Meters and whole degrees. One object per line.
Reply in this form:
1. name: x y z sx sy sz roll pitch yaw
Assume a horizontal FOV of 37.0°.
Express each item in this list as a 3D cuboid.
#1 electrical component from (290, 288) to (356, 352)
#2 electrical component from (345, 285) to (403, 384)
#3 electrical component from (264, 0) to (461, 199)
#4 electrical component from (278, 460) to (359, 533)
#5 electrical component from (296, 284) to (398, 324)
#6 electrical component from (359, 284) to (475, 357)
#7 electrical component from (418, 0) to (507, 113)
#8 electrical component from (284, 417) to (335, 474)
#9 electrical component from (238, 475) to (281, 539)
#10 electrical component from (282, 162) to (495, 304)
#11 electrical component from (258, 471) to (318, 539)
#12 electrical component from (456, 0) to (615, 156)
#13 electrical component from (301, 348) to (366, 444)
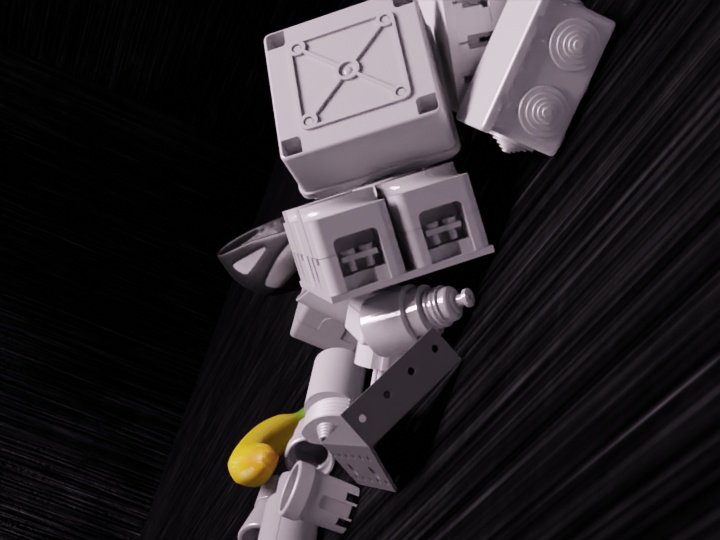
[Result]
1. electrical component: -0.021 0.025 0.974 0.096 0.062 0.061 -78 14 -49
2. electrical component: 0.017 0.050 0.752 0.083 0.047 0.075 -151 71 -81
3. electrical component: 0.000 -0.115 0.704 0.056 0.109 0.108 57 -160 -58
4. electrical component: -0.028 0.159 0.747 0.040 0.046 0.040 -158 90 -81
5. electrical component: 0.000 0.000 0.886 0.099 0.064 0.099 -58 0 0
6. electrical component: 0.036 0.028 0.675 0.078 0.040 0.040 -20 38 32
7. electrical component: 0.081 -0.163 0.763 0.150 0.062 0.089 -115 14 -78
8. electrical component: -0.038 0.143 0.871 0.046 0.040 0.040 -78 13 -71
9. electrical component: -0.074 0.208 0.917 0.044 0.044 0.065 -61 7 36
10. electrical component: 0.010 -0.028 0.742 0.186 0.105 0.060 -166 58 -81
11. electrical component: -0.052 0.190 0.821 0.081 0.043 0.043 -80 16 -54
12. electrical component: 0.104 -0.118 0.644 0.099 0.048 0.099 -111 45 -77
13. electrical component: -0.021 0.104 0.846 0.081 0.043 0.043 -79 14 -51
